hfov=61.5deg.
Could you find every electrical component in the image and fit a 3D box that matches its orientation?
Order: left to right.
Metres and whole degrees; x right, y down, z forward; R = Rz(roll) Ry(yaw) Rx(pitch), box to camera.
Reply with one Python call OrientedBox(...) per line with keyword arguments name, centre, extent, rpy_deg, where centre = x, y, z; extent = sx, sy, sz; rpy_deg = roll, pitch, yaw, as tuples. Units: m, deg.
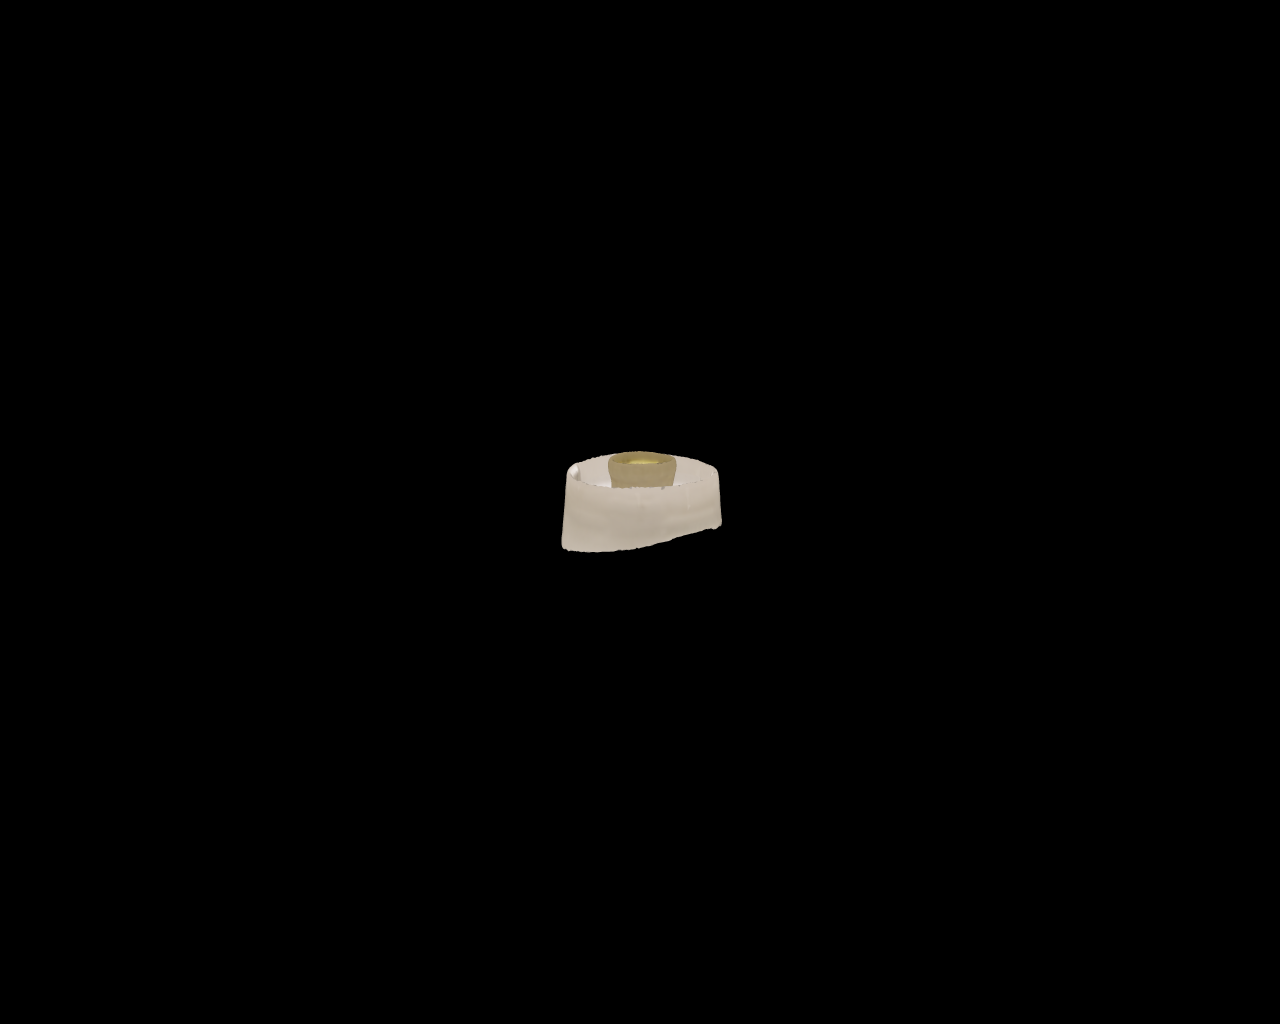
OrientedBox(name="electrical component", centre=(0.001, -0.003, 0.650), extent=(0.099, 0.064, 0.099), rpy_deg=(0, 16, 0))
